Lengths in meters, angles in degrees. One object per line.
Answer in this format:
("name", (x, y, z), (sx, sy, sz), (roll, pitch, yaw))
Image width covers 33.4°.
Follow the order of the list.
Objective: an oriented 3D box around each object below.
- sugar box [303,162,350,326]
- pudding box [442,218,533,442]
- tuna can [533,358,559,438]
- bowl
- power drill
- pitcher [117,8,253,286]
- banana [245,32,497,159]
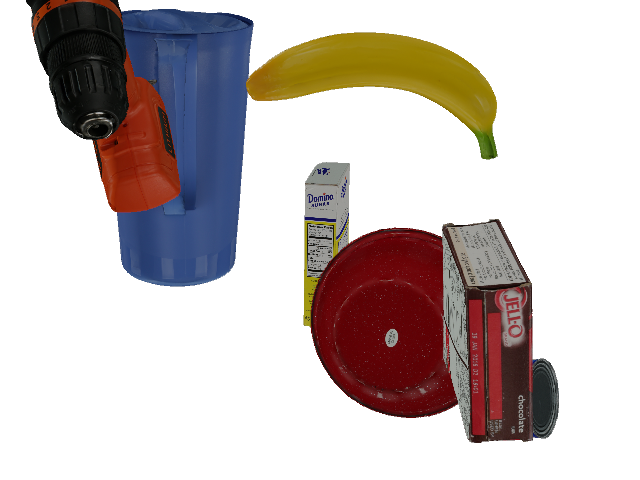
("sugar box", (0.007, 0.004, 1.249), (0.048, 0.176, 0.093), (2, 19, 10))
("pudding box", (0.092, 0.047, 0.594), (0.039, 0.090, 0.113), (-3, 18, -1))
("tuna can", (0.227, 0.171, 1.157), (0.034, 0.086, 0.086), (-4, -2, 34))
("bowl", (0.062, 0.073, 0.866), (0.162, 0.162, 0.055), (0, 7, 17))
("power drill", (-0.137, -0.099, 0.686), (0.057, 0.184, 0.187), (-13, -32, -3))
("pitcher", (-0.129, -0.082, 0.964), (0.145, 0.243, 0.148), (18, 25, 36))
("banana", (0.048, -0.111, 0.745), (0.197, 0.069, 0.037), (12, -2, -18))
